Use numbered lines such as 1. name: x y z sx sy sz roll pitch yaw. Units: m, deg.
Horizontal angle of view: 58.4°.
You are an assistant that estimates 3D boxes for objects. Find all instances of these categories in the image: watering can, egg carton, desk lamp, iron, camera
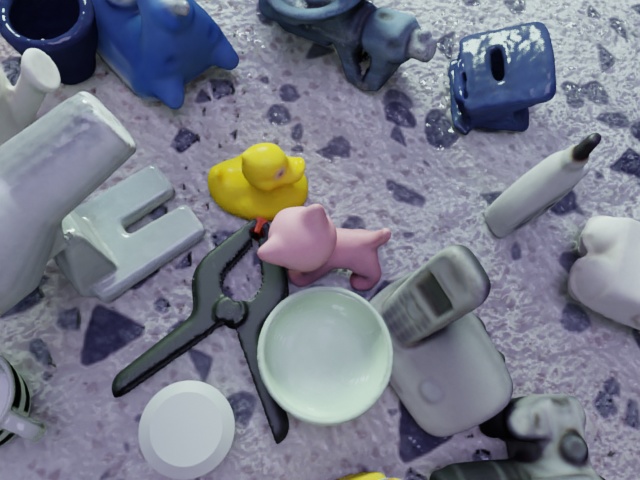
1. watering can: -0.329 -0.140 0.515 0.173 0.194 0.101 -27 75 -15
2. egg carton: 0.334 0.043 0.591 0.150 0.069 0.107 23 70 2
3. desk lamp: -0.215 -0.022 0.475 0.203 0.213 0.118 -36 78 -17
4. iron: -0.206 -0.267 0.602 0.258 0.141 0.119 44 72 10
5. camera: 0.168 0.210 0.496 0.137 0.101 0.143 -2 71 -7

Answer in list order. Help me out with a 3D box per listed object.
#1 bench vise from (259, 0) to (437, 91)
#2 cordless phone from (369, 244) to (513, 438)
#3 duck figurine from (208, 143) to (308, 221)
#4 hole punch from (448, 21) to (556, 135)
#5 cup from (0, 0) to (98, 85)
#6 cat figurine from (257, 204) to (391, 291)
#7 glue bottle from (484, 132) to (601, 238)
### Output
1. bench vise: 0.036 -0.272 0.589 0.207 0.219 0.121 16 69 0
2. cordless phone: 0.112 0.087 0.489 0.094 0.185 0.147 -30 76 -15
3. duck figurine: -0.062 -0.067 0.576 0.104 0.086 0.077 2 70 -6
4. hole punch: 0.201 -0.183 0.645 0.101 0.091 0.108 2 70 -6
5. cup: -0.280 -0.218 0.601 0.092 0.095 0.117 -33 77 -16
6. cat figurine: 0.005 0.002 0.543 0.128 0.117 0.067 0 70 -6
7. glue bottle: 0.224 -0.057 0.559 0.078 0.173 0.037 -27 75 -14
